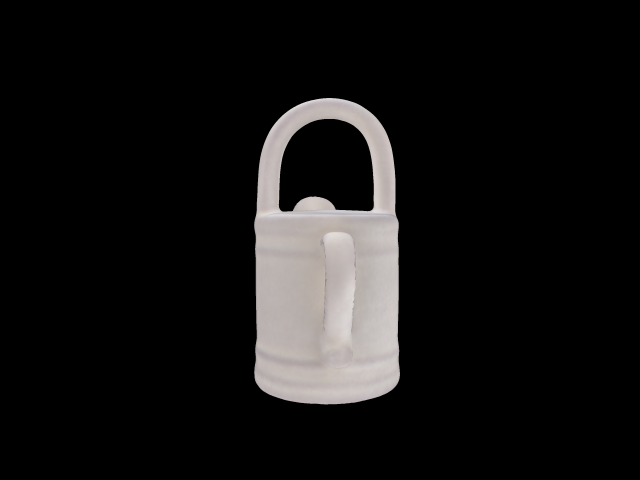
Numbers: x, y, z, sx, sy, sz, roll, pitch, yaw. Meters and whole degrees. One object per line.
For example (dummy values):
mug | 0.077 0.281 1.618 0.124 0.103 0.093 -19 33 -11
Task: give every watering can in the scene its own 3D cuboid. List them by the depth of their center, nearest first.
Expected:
watering can | 0.001 0.001 0.400 0.101 0.194 0.172 -2 4 -28
